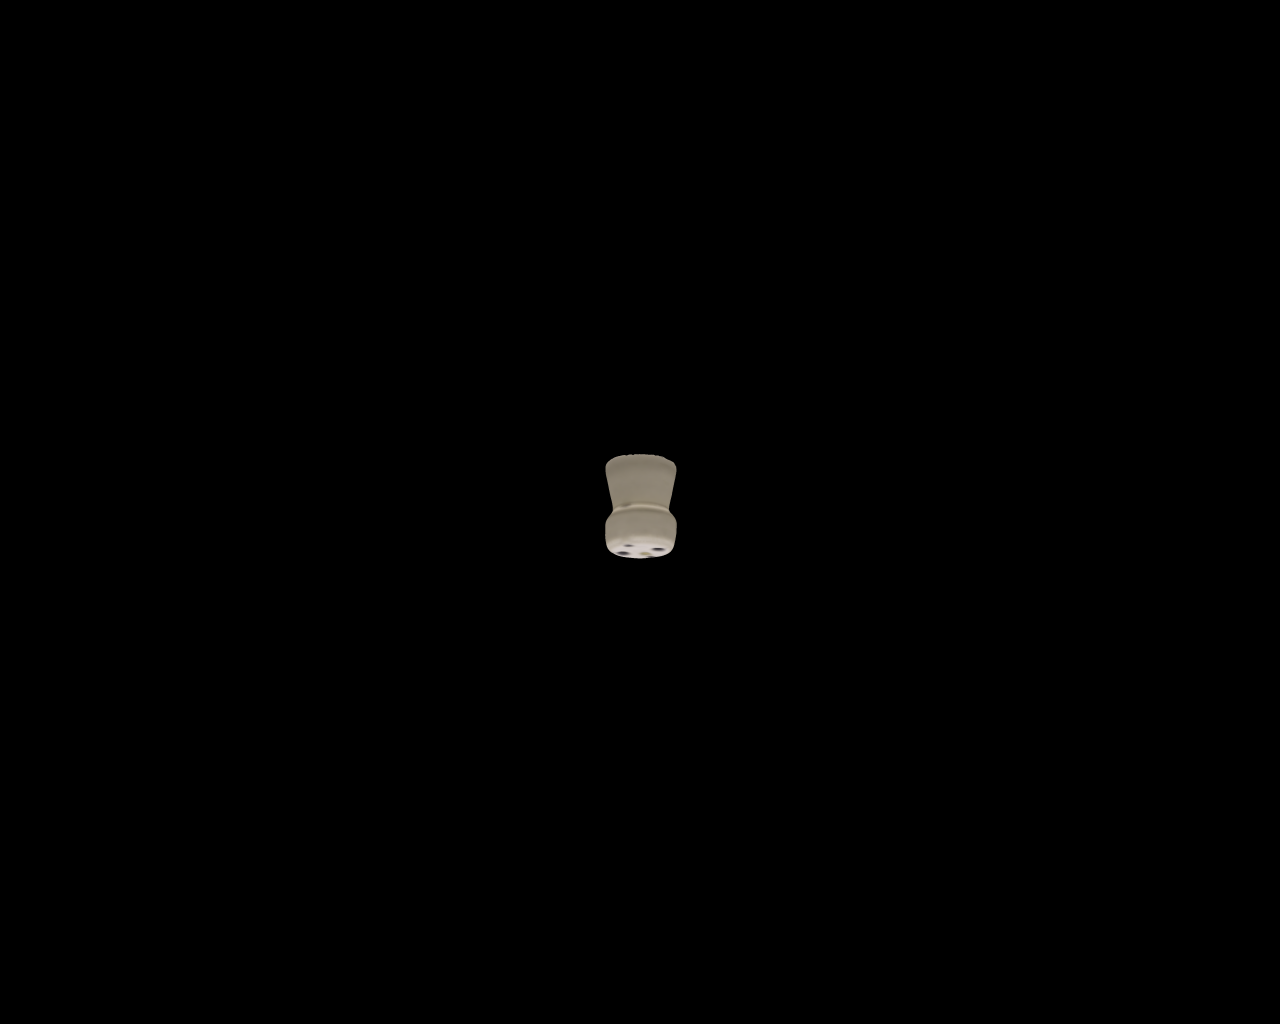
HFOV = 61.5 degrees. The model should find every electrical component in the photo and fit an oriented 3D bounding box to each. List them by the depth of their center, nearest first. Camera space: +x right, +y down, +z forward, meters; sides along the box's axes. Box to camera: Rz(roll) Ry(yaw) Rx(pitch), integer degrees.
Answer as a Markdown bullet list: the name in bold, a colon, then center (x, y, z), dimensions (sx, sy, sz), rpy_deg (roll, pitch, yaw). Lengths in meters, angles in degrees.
- **electrical component**: center (0.001, -0.003, 0.650), dimensions (0.045, 0.055, 0.044), rpy_deg (0, -18, 0)
